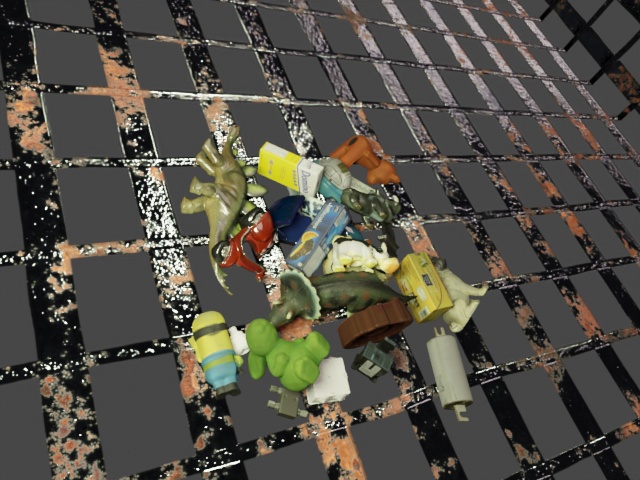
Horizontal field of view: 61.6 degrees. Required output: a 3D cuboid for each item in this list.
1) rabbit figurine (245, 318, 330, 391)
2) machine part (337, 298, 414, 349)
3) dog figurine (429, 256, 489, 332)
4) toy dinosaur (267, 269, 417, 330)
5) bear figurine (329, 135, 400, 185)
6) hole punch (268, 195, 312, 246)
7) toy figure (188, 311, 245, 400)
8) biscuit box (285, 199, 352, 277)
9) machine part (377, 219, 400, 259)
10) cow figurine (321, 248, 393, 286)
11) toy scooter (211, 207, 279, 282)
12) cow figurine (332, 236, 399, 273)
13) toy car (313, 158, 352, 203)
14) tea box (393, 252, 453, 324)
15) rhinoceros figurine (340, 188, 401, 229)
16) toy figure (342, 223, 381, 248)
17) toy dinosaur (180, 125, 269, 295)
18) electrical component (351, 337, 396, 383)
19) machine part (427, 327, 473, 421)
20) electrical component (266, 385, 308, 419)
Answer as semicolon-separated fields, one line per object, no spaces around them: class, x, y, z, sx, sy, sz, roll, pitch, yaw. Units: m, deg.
rabbit figurine;-0.088;0.231;1.140;0.170;0.159;0.121;40;46;-9
machine part;0.128;0.200;1.268;0.179;0.179;0.056;-7;63;-31
dog figurine;0.339;0.146;1.479;0.191;0.121;0.172;31;43;15
toy dinosaur;0.057;0.122;1.242;0.405;0.192;0.131;-8;79;-11
bear figurine;0.143;-0.222;1.643;0.195;0.132;0.120;46;4;-29
hole punch;-0.093;-0.057;1.376;0.116;0.092;0.142;9;50;18
toy figure;-0.212;0.234;1.119;0.082;0.089;0.180;-1;55;-35
biscuit box;-0.003;-0.004;1.354;0.063;0.059;0.202;24;72;33
machine part;0.193;-0.015;1.536;0.084;0.039;0.139;37;36;-33
cow figurine;0.103;0.079;1.401;0.195;0.085;0.127;4;56;-22
toy scooter;-0.156;0.019;1.258;0.135;0.075;0.184;48;58;-14
cow figurine;0.112;0.038;1.344;0.167;0.068;0.098;7;48;-16
toy car;0.034;-0.177;1.532;0.162;0.103;0.109;47;36;11
tea box;0.273;0.128;1.445;0.068;0.098;0.170;-6;61;-30
rhinoceros figurine;0.141;-0.094;1.500;0.190;0.073;0.112;11;49;-27
toy figure;0.108;0.007;1.476;0.154;0.058;0.064;40;55;-2
toy dinosaur;-0.237;-0.094;1.342;0.198;0.105;0.471;19;61;-20
electrical component;0.132;0.275;1.248;0.075;0.119;0.048;35;47;-3
machine part;0.321;0.328;1.335;0.079;0.079;0.243;8;54;-23
electrical component;-0.068;0.348;1.155;0.094;0.021;0.063;21;49;-11
